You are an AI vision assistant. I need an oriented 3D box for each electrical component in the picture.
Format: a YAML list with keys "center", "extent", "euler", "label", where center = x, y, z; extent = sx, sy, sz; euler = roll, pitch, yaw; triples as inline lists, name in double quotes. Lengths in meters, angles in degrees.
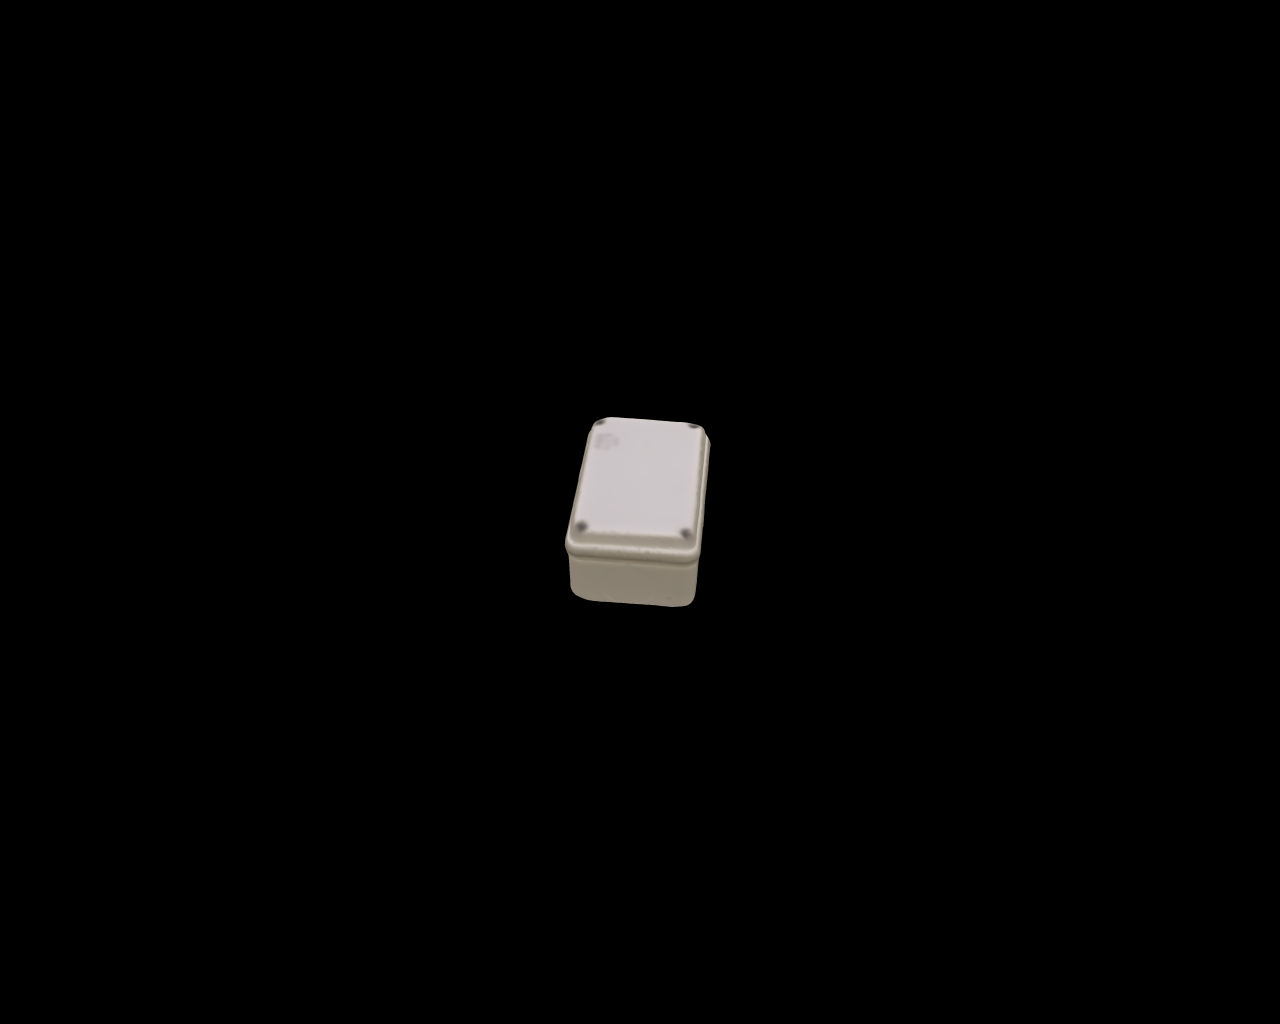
- center: [0.001, -0.003, 0.650]
  extent: [0.078, 0.057, 0.113]
  euler: [4, 44, 4]
  label: "electrical component"
